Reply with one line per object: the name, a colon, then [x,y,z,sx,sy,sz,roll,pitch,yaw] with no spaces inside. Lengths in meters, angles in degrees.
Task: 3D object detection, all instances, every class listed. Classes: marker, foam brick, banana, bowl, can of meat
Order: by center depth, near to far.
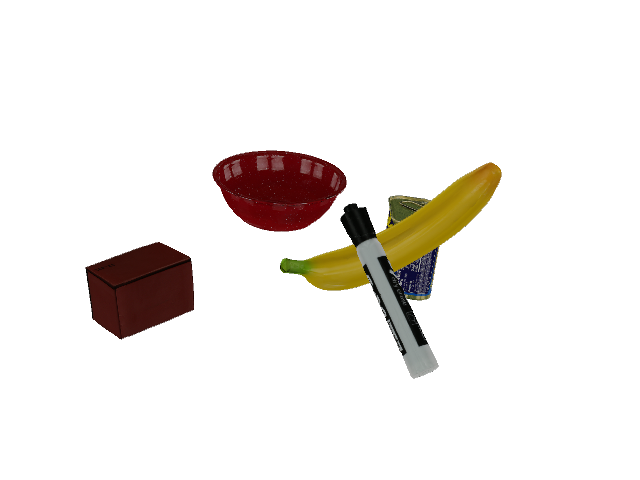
marker: [0.043,0.030,0.689,0.020,0.121,0.020,-22,-16,-7]
banana: [0.067,-0.002,0.895,0.198,0.037,0.069,-27,-22,9]
foam brick: [-0.156,0.042,0.928,0.078,0.051,0.053,-21,30,-34]
can of meat: [0.096,0.007,1.140,0.057,0.084,0.102,7,19,-2]
bowl: [-0.051,-0.054,1.287,0.162,0.055,0.162,4,26,-2]
